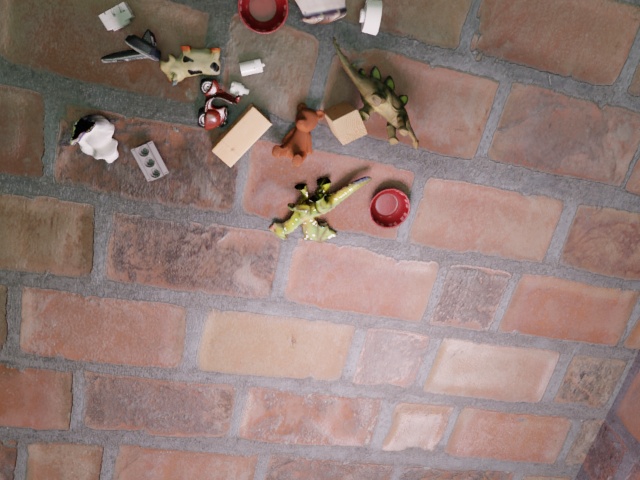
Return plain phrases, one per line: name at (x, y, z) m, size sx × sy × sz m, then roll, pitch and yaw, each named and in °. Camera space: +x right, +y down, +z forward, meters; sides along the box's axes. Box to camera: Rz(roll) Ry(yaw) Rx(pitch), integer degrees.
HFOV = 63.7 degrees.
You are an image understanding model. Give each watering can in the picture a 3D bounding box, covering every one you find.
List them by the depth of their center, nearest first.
watering can at (-0.037, -0.793, 1.621) m, size 0.349 × 0.105 × 0.220 m, roll -17°, pitch 113°, yaw -17°

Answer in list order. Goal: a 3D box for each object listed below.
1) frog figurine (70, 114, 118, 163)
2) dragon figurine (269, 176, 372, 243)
frog figurine at (-0.735, -0.338, 1.718) m, size 0.137 × 0.124 × 0.157 m, roll -49°, pitch 147°, yaw 3°
dragon figurine at (0.006, -0.097, 1.930) m, size 0.410 × 0.125 × 0.237 m, roll -12°, pitch 130°, yaw -2°
